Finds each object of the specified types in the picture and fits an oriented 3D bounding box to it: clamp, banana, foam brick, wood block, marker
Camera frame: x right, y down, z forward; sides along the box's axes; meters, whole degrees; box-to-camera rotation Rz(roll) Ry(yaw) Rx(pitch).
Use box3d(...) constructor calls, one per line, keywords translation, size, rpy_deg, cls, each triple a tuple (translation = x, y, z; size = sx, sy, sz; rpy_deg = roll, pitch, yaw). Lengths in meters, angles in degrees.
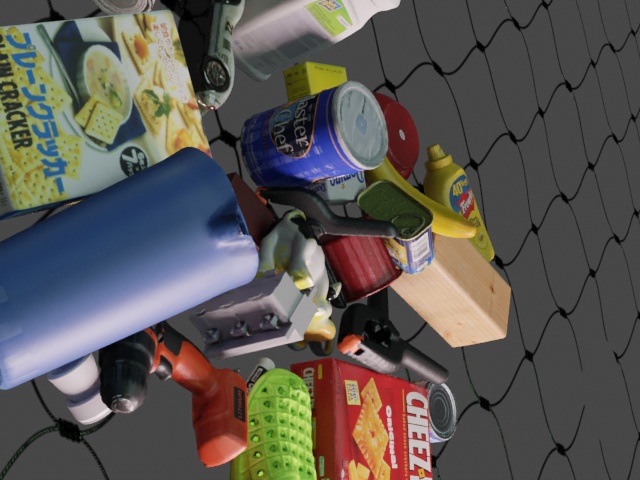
box3d(translation=(0.073, 0.109, 1.307), size=(0.209, 0.036, 0.165), rpy_deg=(9, 45, -60), cls="clamp")
box3d(translation=(0.114, -0.062, 1.380), size=(0.198, 0.070, 0.037), rpy_deg=(44, 58, 0), cls="banana")
box3d(translation=(-0.097, -0.027, 1.160), size=(0.078, 0.053, 0.051), rpy_deg=(50, 43, -34), cls="foam brick")
box3d(translation=(0.175, 0.055, 1.479), size=(0.206, 0.090, 0.090), rpy_deg=(44, 45, -37), cls="wood block")
box3d(translation=(-0.008, 0.002, 1.239), size=(0.120, 0.171, 0.039), rpy_deg=(-64, 180, 8), cls="clamp")
box3d(translation=(-0.082, 0.170, 1.142), size=(0.020, 0.020, 0.121), rpy_deg=(61, 38, -21), cls="marker")

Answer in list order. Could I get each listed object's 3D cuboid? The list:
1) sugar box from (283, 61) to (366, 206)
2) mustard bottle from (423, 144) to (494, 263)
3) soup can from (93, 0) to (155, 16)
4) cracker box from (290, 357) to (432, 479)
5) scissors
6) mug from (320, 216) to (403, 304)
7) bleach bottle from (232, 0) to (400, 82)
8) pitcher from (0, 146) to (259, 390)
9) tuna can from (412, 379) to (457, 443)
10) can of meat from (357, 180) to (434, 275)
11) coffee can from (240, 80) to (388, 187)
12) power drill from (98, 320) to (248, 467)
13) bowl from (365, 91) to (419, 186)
box3d(translation=(0.008, -0.132, 1.349), size=(0.093, 0.048, 0.176), rpy_deg=(-6, 83, -55), cls="sugar box")
box3d(translation=(0.197, -0.049, 1.572), size=(0.096, 0.058, 0.191), rpy_deg=(-33, 105, -53), cls="mustard bottle")
box3d(translation=(-0.193, -0.287, 1.103), size=(0.068, 0.069, 0.102), rpy_deg=(41, 48, -39), cls="soup can")
box3d(translation=(0.053, 0.239, 1.260), size=(0.213, 0.072, 0.164), rpy_deg=(24, 59, -49), cls="cracker box")
box3d(translation=(-0.028, 0.045, 1.264), size=(0.096, 0.016, 0.202), rpy_deg=(-18, 94, -55), cls="scissors")
box3d(translation=(0.046, 0.019, 1.319), size=(0.081, 0.093, 0.117), rpy_deg=(65, 20, -8), cls="mug")
box3d(translation=(0.002, -0.257, 1.203), size=(0.102, 0.251, 0.068), rpy_deg=(36, 52, -43), cls="bleach bottle")
box3d(translation=(-0.188, 0.025, 0.907), size=(0.242, 0.149, 0.145), rpy_deg=(-27, 61, -27), cls="pitcher")
box3d(translation=(0.150, 0.229, 1.432), size=(0.086, 0.034, 0.086), rpy_deg=(23, 61, -49), cls="tuna can")
box3d(translation=(0.098, -0.014, 1.350), size=(0.057, 0.102, 0.084), rpy_deg=(-38, 146, -19), cls="can of meat")
box3d(translation=(-0.007, -0.116, 1.239), size=(0.102, 0.141, 0.103), rpy_deg=(23, 61, -49), cls="coffee can")
box3d(translation=(-0.138, 0.130, 1.003), size=(0.187, 0.057, 0.184), rpy_deg=(54, 18, -33), cls="power drill")
box3d(translation=(0.089, -0.137, 1.455), size=(0.161, 0.055, 0.162), rpy_deg=(23, 61, -49), cls="bowl")
